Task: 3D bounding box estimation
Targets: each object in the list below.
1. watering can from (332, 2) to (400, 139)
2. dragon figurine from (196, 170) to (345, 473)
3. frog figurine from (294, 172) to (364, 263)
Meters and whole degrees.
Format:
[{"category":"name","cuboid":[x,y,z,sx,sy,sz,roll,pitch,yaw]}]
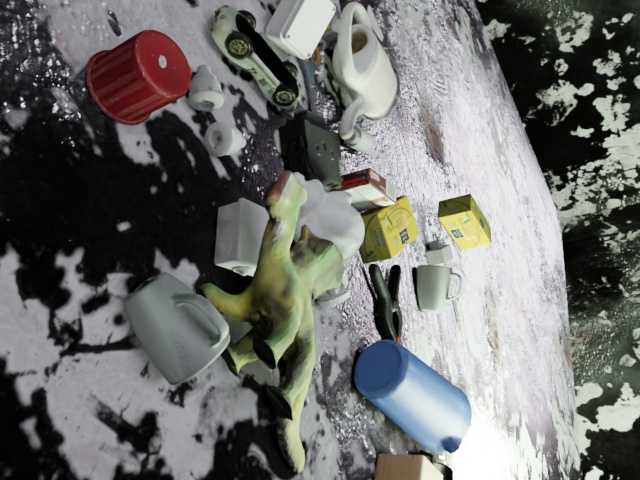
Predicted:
[{"category":"watering can","cuboid":[0.087,-0.317,1.058,0.221,0.103,0.354,38,50,-55]},{"category":"dragon figurine","cuboid":[-0.023,0.098,0.697,0.247,0.122,0.401,-46,134,-40]},{"category":"frog figurine","cuboid":[0.003,-0.042,0.826,0.139,0.123,0.156,-40,125,-34]}]
